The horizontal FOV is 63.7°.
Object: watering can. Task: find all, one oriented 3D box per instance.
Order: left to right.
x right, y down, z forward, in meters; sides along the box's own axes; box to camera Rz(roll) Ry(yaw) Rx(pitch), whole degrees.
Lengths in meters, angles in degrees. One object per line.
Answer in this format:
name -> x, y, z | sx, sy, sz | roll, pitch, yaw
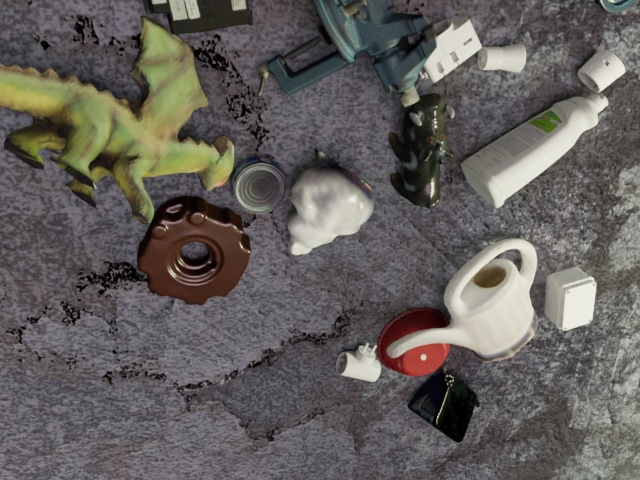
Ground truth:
watering can -> 0.289, 0.147, 0.972 | 0.350, 0.105, 0.220 | -40, 120, -9

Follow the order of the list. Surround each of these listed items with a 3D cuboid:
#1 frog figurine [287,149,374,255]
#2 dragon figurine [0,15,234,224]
frog figurine -> 0.002, -0.040, 0.804 | 0.136, 0.124, 0.159 | 32, 93, -47
dragon figurine -> -0.261, -0.177, 0.657 | 0.403, 0.122, 0.246 | 46, 65, -38
